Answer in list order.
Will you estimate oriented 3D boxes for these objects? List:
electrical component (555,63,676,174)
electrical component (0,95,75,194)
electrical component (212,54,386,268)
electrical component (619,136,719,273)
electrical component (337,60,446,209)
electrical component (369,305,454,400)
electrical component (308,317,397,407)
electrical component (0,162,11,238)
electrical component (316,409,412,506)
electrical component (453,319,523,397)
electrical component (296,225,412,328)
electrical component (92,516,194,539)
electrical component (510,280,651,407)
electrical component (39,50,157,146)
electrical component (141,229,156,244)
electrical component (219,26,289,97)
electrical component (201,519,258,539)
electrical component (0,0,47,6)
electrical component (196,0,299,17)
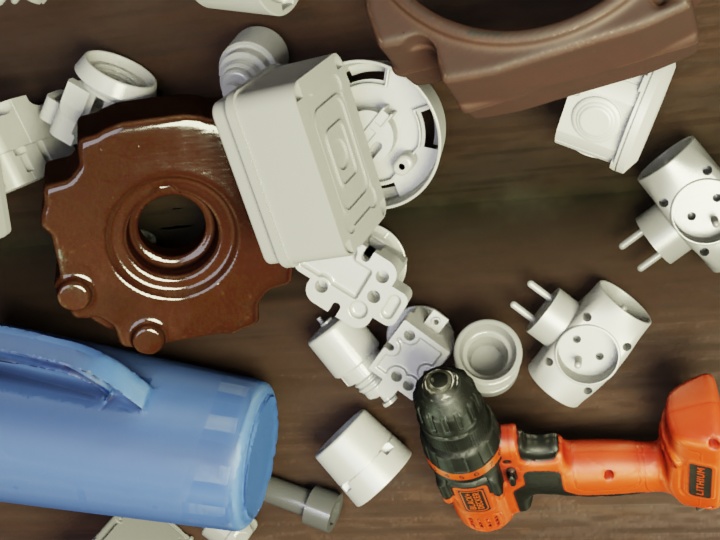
[{"bbox_3d":[0.155,-0.103,0.652,0.051,0.080,0.080,22,110,12],"label":"electrical component"},{"bbox_3d":[-0.245,-0.085,0.747,0.050,0.089,0.055,-21,101,18],"label":"electrical component"},{"bbox_3d":[-0.035,-0.066,0.658,0.057,0.078,0.113,-8,113,26],"label":"electrical component"},{"bbox_3d":[0.202,-0.030,0.680,0.079,0.044,0.077,-39,94,20],"label":"electrical component"},{"bbox_3d":[0.008,-0.089,0.698,0.099,0.064,0.099,4,108,13],"label":"electrical component"},{"bbox_3d":[0.039,0.052,0.738,0.048,0.055,0.066,36,111,1],"label":"electrical component"},{"bbox_3d":[-0.002,0.063,0.760,0.040,0.040,0.078,-37,95,20],"label":"electrical component"},{"bbox_3d":[-0.278,-0.048,0.688,0.096,0.061,0.061,3,108,22],"label":"electrical component"},{"bbox_3d":[0.001,0.133,0.774,0.047,0.055,0.055,46,111,1],"label":"electrical component"},{"bbox_3d":[0.086,0.060,0.723,0.045,0.055,0.045,-2,75,6],"label":"electrical component"},{"bbox_3d":[0.000,0.000,0.731,0.078,0.057,0.058,32,111,2],"label":"electrical component"},{"bbox_3d":[-0.183,0.228,0.823,0.062,0.096,0.061,41,111,-1],"label":"electrical component"},{"bbox_3d":[0.138,0.039,0.717,0.079,0.044,0.077,37,111,1],"label":"electrical component"},{"bbox_3d":[-0.174,-0.113,0.739,0.078,0.058,0.057,30,114,3],"label":"electrical component"},{"bbox_3d":[-0.171,0.007,0.784,0.044,0.044,0.065,9,113,11],"label":"electrical component"},{"bbox_3d":[-0.073,-0.130,0.702,0.040,0.078,0.040,6,123,9],"label":"electrical component"},{"bbox_3d":[-0.111,0.189,0.828,0.061,0.035,0.035,36,111,4],"label":"electrical component"},{"bbox_3d":[-0.211,-0.201,0.707,0.076,0.083,0.047,-41,94,21],"label":"electrical component"},{"bbox_3d":[-0.078,-0.212,0.662,0.060,0.108,0.108,5,107,19],"label":"electrical component"}]
